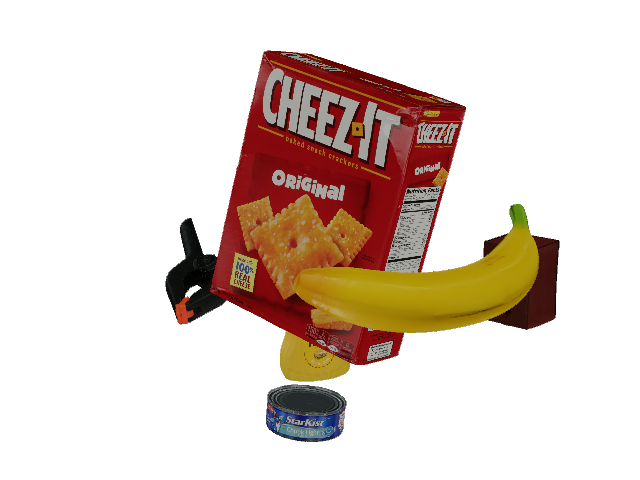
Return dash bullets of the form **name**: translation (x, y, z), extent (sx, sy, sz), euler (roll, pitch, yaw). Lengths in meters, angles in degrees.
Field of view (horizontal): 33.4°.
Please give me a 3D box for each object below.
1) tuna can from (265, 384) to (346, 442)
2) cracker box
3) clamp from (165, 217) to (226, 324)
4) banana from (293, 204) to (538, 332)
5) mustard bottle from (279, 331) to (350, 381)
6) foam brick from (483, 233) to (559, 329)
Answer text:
- **tuna can**: translation (-0.016, 0.186, 1.150), extent (0.086, 0.034, 0.086), euler (5, 12, -1)
- **cracker box**: translation (0.007, -0.029, 0.862), extent (0.164, 0.214, 0.071), euler (25, 20, 34)
- **clamp**: translation (-0.120, 0.032, 1.240), extent (0.120, 0.039, 0.171), euler (-2, 40, 11)
- **banana**: translation (0.077, 0.027, 0.682), extent (0.197, 0.037, 0.070), euler (-15, 48, -35)
- **mustard bottle**: translation (-0.006, 0.095, 1.450), extent (0.096, 0.192, 0.058), euler (-4, 22, -13)
- **foam brick**: translation (0.185, 0.037, 0.989), extent (0.053, 0.078, 0.051), euler (12, 20, 41)
